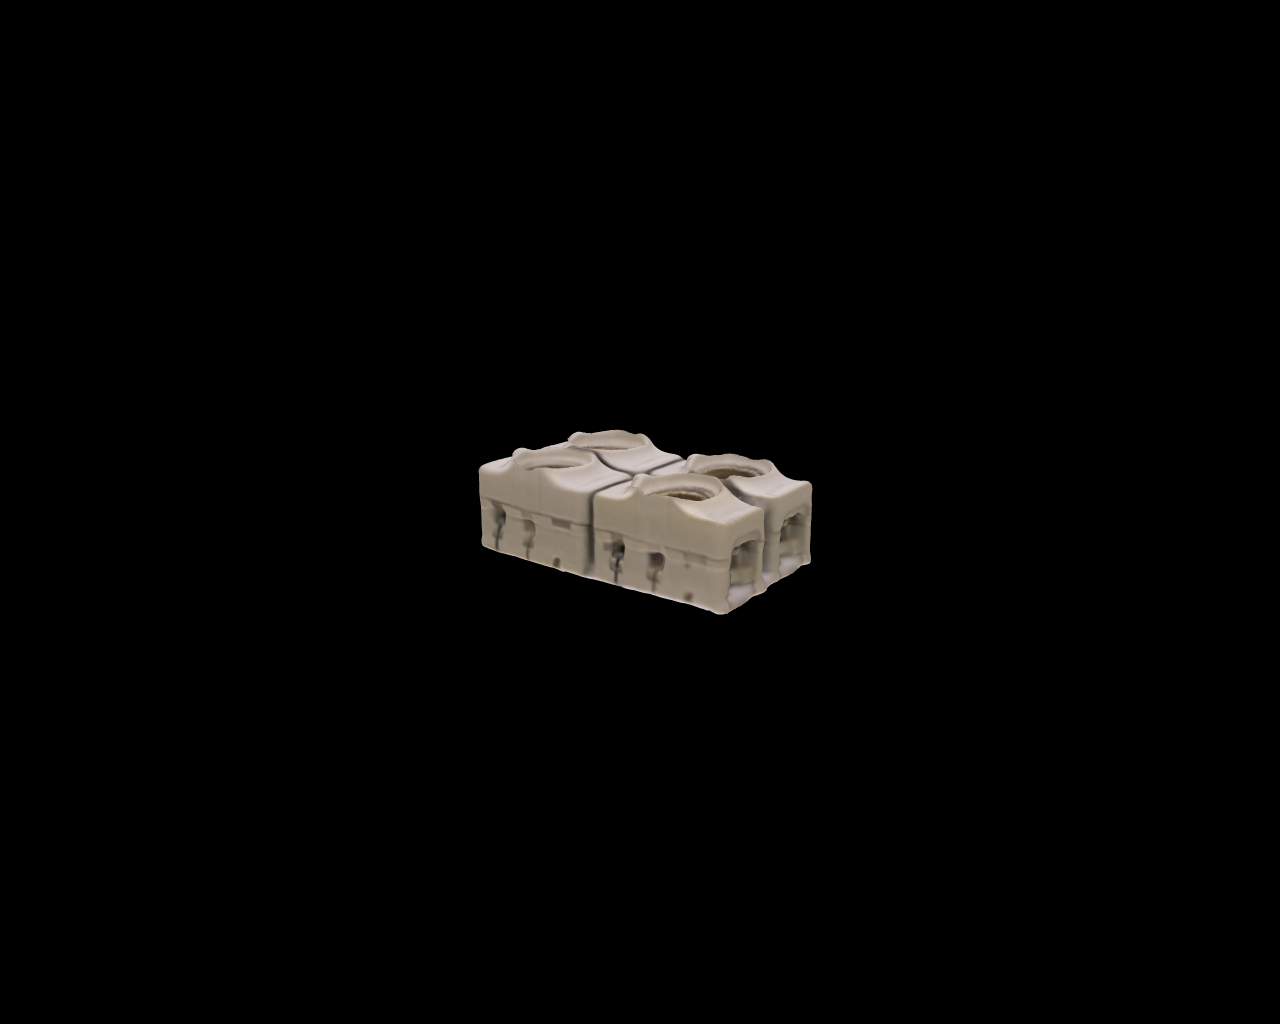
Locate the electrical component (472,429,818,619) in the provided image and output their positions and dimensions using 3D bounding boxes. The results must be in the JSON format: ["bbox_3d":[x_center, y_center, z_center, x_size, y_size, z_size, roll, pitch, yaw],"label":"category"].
[{"bbox_3d":[0.001,-0.003,0.650,0.186,0.060,0.105,14,22,36],"label":"electrical component"}]
